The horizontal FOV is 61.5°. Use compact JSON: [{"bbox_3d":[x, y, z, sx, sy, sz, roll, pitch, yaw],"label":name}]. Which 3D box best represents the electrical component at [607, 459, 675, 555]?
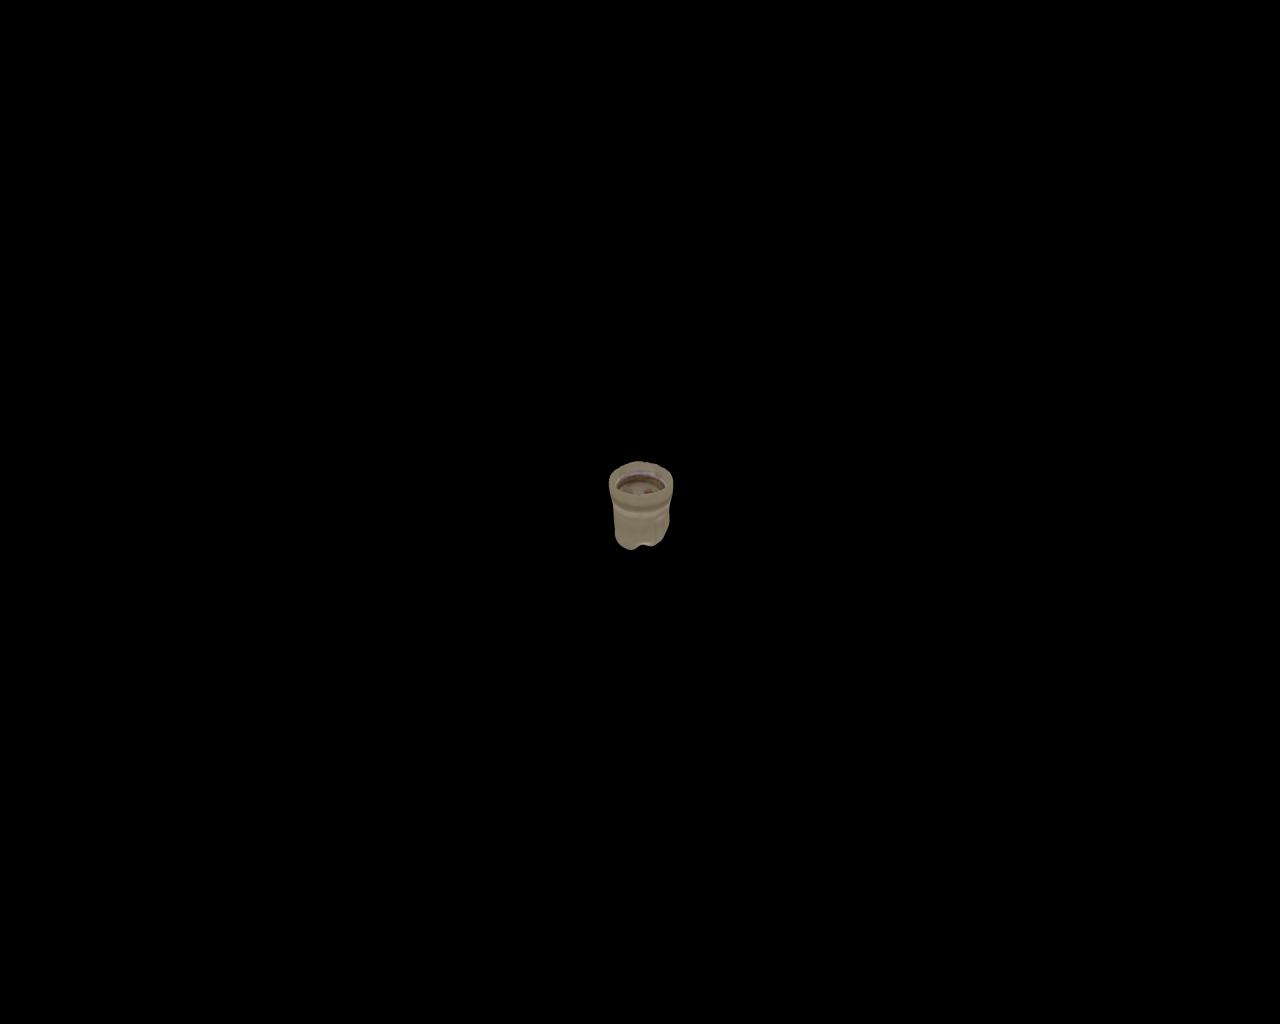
[{"bbox_3d":[0.001,-0.003,0.650,0.040,0.046,0.040,0,36,0],"label":"electrical component"}]
